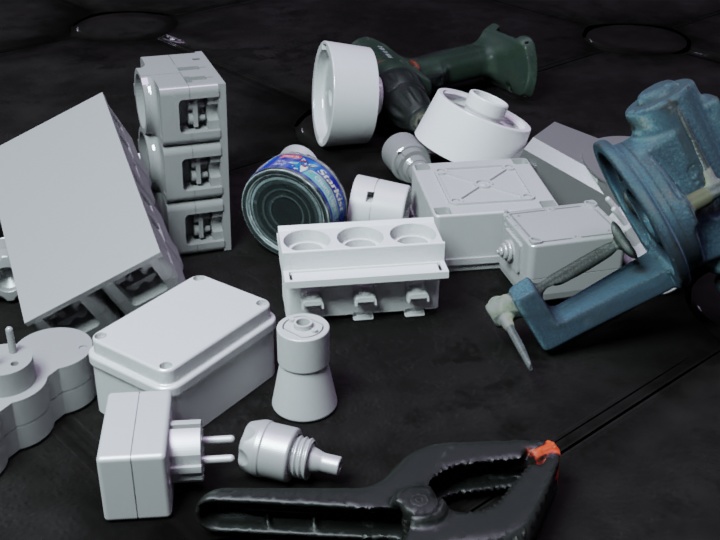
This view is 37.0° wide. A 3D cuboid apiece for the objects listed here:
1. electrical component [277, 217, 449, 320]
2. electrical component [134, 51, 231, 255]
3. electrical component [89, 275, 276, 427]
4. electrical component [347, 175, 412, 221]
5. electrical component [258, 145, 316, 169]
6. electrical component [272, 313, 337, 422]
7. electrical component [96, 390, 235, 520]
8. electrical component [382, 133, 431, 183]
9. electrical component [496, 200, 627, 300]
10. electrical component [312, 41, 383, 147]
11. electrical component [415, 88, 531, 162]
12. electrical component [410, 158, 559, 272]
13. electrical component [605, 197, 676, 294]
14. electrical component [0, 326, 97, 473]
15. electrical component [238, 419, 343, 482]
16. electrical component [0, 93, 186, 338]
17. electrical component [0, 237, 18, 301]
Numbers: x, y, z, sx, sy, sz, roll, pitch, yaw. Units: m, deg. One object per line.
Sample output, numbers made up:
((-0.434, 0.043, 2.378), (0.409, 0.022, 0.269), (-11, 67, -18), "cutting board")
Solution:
((0.000, 0.000, 0.828), (0.121, 0.063, 0.078), (-4, 29, -7), "electrical component")
((-0.152, -0.098, 0.913), (0.062, 0.150, 0.089), (-9, 30, -18), "electrical component")
((-0.118, 0.057, 0.730), (0.078, 0.057, 0.113), (19, 34, 30), "electrical component")
((0.017, -0.052, 0.932), (0.047, 0.055, 0.055), (9, 30, 8), "electrical component")
((-0.069, -0.087, 1.002), (0.045, 0.045, 0.055), (13, 32, 22), "electrical component")
((-0.037, 0.062, 0.714), (0.044, 0.065, 0.044), (0, 29, 0), "electrical component")
((-0.114, 0.109, 0.646), (0.077, 0.047, 0.065), (-2, 29, -5), "electrical component")
((0.049, -0.103, 1.037), (0.040, 0.040, 0.078), (-8, 30, -15), "electrical component")
((0.153, -0.011, 0.853), (0.096, 0.061, 0.061), (-7, 30, -13), "electrical component")
((-0.010, -0.181, 1.113), (0.060, 0.108, 0.108), (-1, 29, -14), "electrical component")
((0.114, -0.140, 1.048), (0.108, 0.060, 0.108), (20, 21, -8), "electrical component")
((0.105, -0.050, 0.926), (0.109, 0.056, 0.108), (-4, 30, -7), "electrical component")
((0.225, -0.029, 0.875), (0.043, 0.079, 0.077), (-38, 25, 16), "electrical component")
((-0.225, 0.072, 0.685), (0.052, 0.073, 0.138), (15, 32, 24), "electrical component")
((-0.041, 0.113, 0.655), (0.061, 0.035, 0.035), (11, 31, 12), "electrical component")
((-0.209, -0.036, 0.818), (0.105, 0.060, 0.186), (-28, 52, 0), "electrical component")
((-0.279, -0.006, 0.856), (0.043, 0.043, 0.062), (-6, 28, -12), "electrical component")
